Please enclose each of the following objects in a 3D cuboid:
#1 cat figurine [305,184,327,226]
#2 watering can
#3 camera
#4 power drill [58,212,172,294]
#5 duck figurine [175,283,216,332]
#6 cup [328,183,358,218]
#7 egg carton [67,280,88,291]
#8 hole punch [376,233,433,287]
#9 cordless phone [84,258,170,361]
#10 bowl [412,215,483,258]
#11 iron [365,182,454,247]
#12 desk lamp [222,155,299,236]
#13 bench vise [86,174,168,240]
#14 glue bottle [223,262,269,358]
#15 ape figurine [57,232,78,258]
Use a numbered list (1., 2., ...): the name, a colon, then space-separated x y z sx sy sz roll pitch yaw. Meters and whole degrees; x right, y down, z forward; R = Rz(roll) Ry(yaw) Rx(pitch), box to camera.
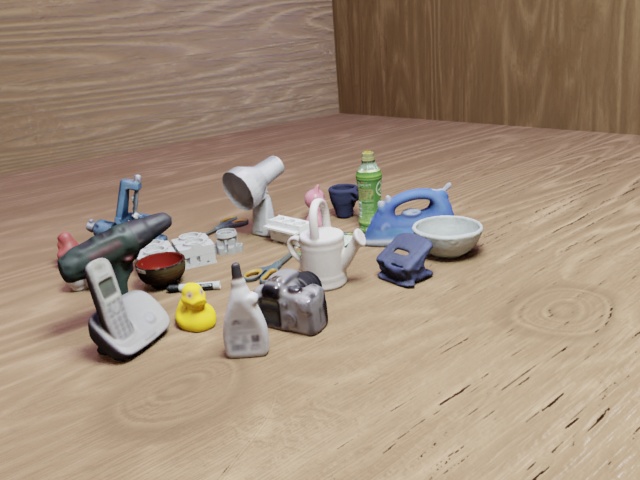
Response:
1. cat figurine: -0.014 -0.101 1.664 0.067 0.118 0.128 -3 20 6
2. watering can: 0.012 0.004 1.248 0.173 0.194 0.101 -5 20 0
3. camera: -0.041 0.105 1.116 0.142 0.101 0.137 8 23 31
4. power drill: -0.388 0.067 1.139 0.230 0.208 0.075 -19 24 -35
5. duck figurine: -0.250 0.124 1.130 0.078 0.086 0.104 -17 23 -32
6. cup: 0.081 -0.112 1.708 0.092 0.095 0.117 -19 24 -34
7. egg carton: -0.543 0.067 1.382 0.107 0.069 0.150 -5 20 -1
8. hole punch: 0.186 0.042 1.257 0.101 0.091 0.108 -19 24 -36
9. cordless phone: -0.357 0.110 1.047 0.094 0.185 0.148 3 21 21
10. bowl: 0.305 -0.001 1.375 0.167 0.075 0.167 -4 20 2
11. iron: 0.229 -0.067 1.478 0.258 0.141 0.118 -8 20 -9
12. desk lamp: -0.162 -0.121 1.609 0.117 0.214 0.204 13 26 41
13. bench vise: -0.518 -0.059 1.506 0.207 0.220 0.121 -8 20 -10
14. glue bottle: -0.133 0.120 0.986 0.078 0.173 0.037 -4 20 2
15. ape figurine: -0.661 0.022 1.501 0.076 0.092 0.078 2 21 19
